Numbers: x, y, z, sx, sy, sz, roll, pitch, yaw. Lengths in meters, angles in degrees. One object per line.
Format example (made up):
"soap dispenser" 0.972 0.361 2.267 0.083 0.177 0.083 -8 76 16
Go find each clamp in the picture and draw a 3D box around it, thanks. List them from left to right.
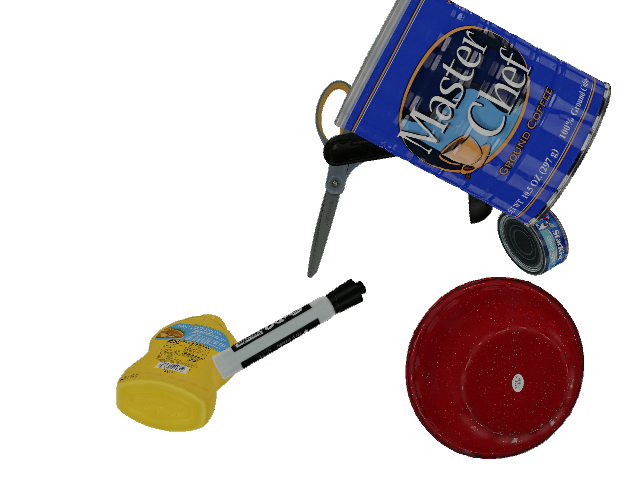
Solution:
"clamp" 0.130 -0.085 0.884 0.209 0.036 0.165 -28 41 -28

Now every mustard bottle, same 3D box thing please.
"mustard bottle" -0.138 0.128 1.128 0.096 0.058 0.191 9 23 9

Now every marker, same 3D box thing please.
"marker" -0.021 0.062 0.763 0.121 0.020 0.020 -29 6 -11

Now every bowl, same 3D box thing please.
"bowl" 0.156 0.114 0.903 0.162 0.162 0.055 0 6 -9

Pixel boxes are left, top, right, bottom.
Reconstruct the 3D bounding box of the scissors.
"scissors" 0.034 -0.063 1.063 0.096 0.202 0.016 -1 -12 3

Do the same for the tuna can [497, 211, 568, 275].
"tuna can" 0.241 -0.004 1.220 0.033 0.086 0.086 -29 11 -20

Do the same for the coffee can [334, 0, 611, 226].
"coffee can" 0.094 -0.086 0.670 0.140 0.103 0.103 28 -1 -1
